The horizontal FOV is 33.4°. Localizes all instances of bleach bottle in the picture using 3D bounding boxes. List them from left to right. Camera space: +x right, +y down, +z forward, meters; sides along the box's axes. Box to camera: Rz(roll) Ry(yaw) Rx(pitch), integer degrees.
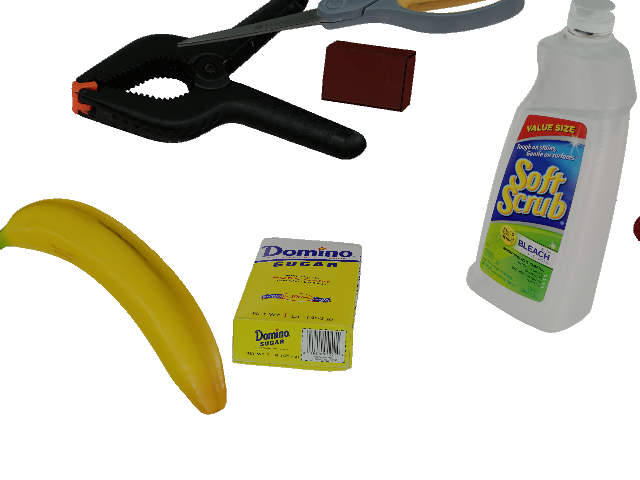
[{"bbox_3d":[0.172,-0.058,0.788,0.067,0.251,0.103,-24,41,-34],"label":"bleach bottle"}]

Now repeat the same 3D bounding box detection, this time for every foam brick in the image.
[{"bbox_3d":[0.044,-0.153,0.987,0.078,0.051,0.053,10,18,12],"label":"foam brick"}]

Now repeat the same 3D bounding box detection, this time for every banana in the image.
[{"bbox_3d":[-0.125,0.027,0.662,0.198,0.070,0.037,34,31,19],"label":"banana"}]

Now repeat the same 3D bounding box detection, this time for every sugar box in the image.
[{"bbox_3d":[-0.015,0.048,0.889,0.093,0.048,0.176,4,23,2],"label":"sugar box"}]

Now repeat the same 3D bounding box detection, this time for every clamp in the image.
[{"bbox_3d":[-0.075,-0.110,0.790,0.209,0.165,0.036,-15,-29,-20],"label":"clamp"}]

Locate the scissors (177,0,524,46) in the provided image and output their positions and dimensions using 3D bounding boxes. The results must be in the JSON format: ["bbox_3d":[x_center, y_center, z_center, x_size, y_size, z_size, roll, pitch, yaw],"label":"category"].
[{"bbox_3d":[0.021,-0.146,0.633,0.202,0.016,0.096,1,44,20],"label":"scissors"}]

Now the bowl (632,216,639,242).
[{"bbox_3d":[0.417,0.016,1.149,0.162,0.055,0.162,-1,25,0],"label":"bowl"}]
